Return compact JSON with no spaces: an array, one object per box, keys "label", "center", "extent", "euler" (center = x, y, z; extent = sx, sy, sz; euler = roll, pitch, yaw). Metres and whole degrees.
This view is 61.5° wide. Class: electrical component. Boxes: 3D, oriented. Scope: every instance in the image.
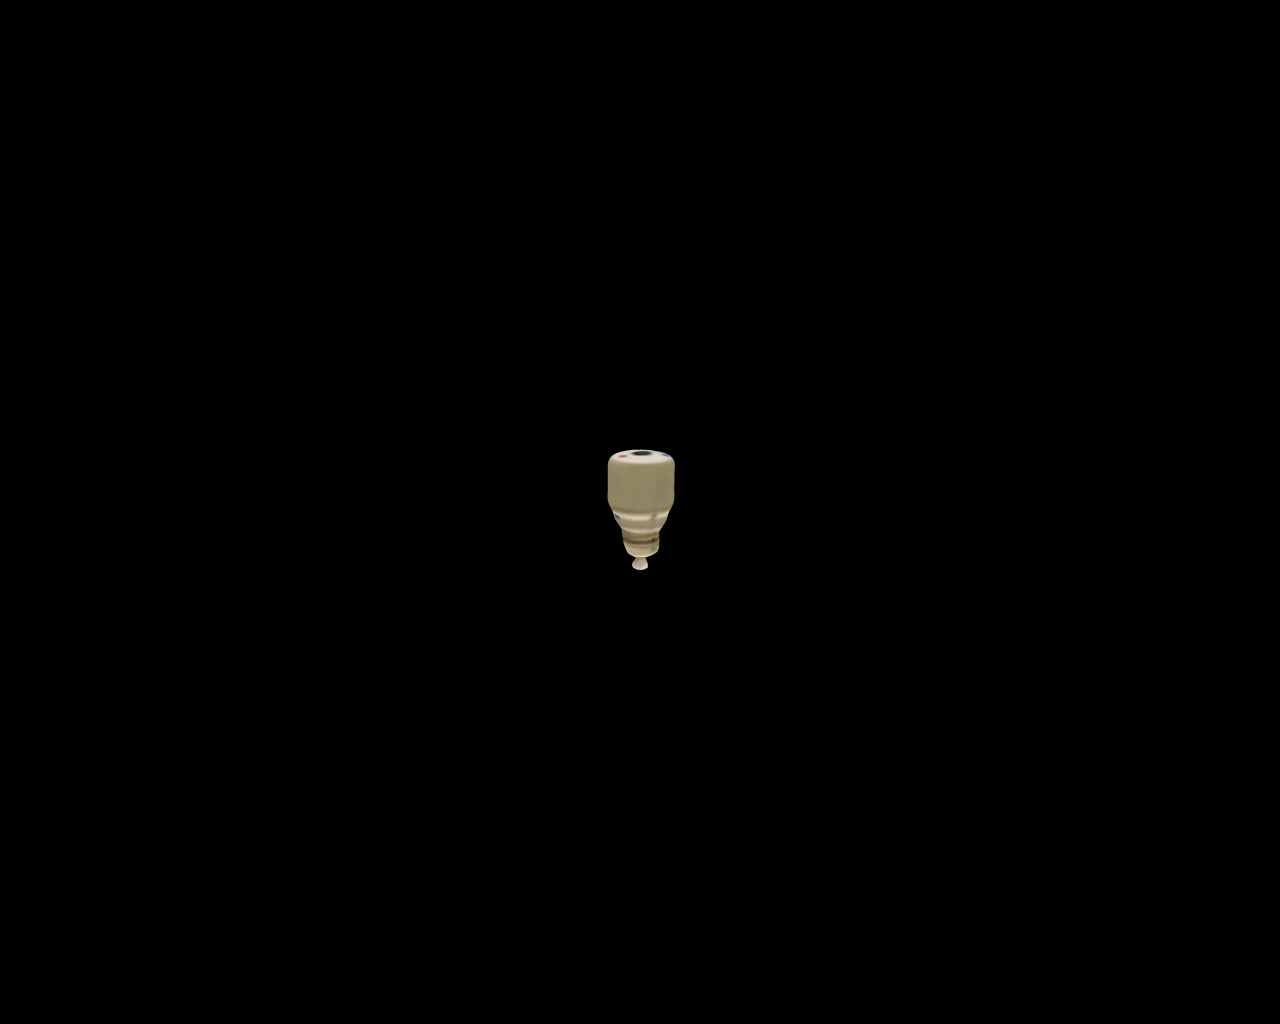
[{"label":"electrical component","center":[0.001,-0.003,0.650],"extent":[0.040,0.078,0.040],"euler":[0,15,0]}]
